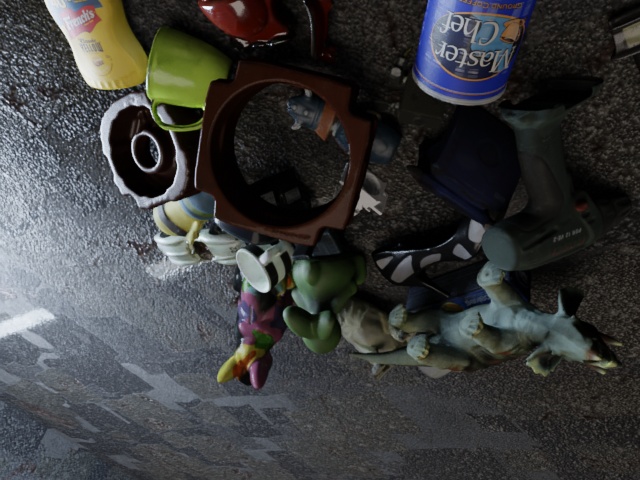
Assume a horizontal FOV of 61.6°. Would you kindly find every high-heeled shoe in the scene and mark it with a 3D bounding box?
[{"bbox_3d":[0.172,-0.014,0.799,0.145,0.086,0.248,35,130,17],"label":"high-heeled shoe"}]

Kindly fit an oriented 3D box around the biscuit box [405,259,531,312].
[{"bbox_3d":[0.236,0.087,0.872,0.059,0.063,0.203,41,136,-24],"label":"biscuit box"}]

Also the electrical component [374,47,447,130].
[{"bbox_3d":[0.122,-0.177,0.631,0.102,0.078,0.045,20,163,10],"label":"electrical component"}]

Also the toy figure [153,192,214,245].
[{"bbox_3d":[-0.205,-0.065,0.878,0.089,0.082,0.180,38,140,-17],"label":"toy figure"}]

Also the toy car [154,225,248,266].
[{"bbox_3d":[-0.216,0.010,0.983,0.202,0.056,0.073,-3,134,25],"label":"toy car"}]

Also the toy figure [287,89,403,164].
[{"bbox_3d":[0.030,-0.149,0.704,0.154,0.064,0.058,26,178,2],"label":"toy figure"}]

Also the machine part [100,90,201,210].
[{"bbox_3d":[-0.242,-0.132,0.790,0.180,0.056,0.179,11,112,27],"label":"machine part"}]

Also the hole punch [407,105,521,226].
[{"bbox_3d":[0.187,-0.095,0.660,0.142,0.116,0.092,33,130,-15],"label":"hole punch"}]

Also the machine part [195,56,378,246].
[{"bbox_3d":[-0.040,-0.108,0.658,0.202,0.087,0.200,15,110,6],"label":"machine part"}]

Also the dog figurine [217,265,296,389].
[{"bbox_3d":[-0.119,0.158,0.983,0.109,0.219,0.191,6,138,12],"label":"dog figurine"}]

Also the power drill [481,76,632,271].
[{"bbox_3d":[0.278,-0.077,0.619,0.086,0.232,0.207,35,145,51],"label":"power drill"}]

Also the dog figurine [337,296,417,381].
[{"bbox_3d":[0.074,0.155,1.013,0.191,0.121,0.172,38,168,22],"label":"dog figurine"}]

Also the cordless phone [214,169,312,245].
[{"bbox_3d":[-0.119,-0.032,0.831,0.184,0.146,0.088,-17,100,39],"label":"cordless phone"}]

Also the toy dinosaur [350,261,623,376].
[{"bbox_3d":[0.238,0.148,0.808,0.192,0.131,0.405,31,147,-23],"label":"toy dinosaur"}]

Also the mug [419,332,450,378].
[{"bbox_3d":[0.241,0.201,0.984,0.109,0.081,0.107,35,129,-9],"label":"mug"}]

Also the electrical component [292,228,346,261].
[{"bbox_3d":[-0.002,-0.003,0.831,0.075,0.119,0.047,-9,131,28],"label":"electrical component"}]

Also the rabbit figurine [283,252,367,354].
[{"bbox_3d":[0.009,0.111,0.883,0.121,0.159,0.170,2,98,13],"label":"rabbit figurine"}]

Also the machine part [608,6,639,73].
[{"bbox_3d":[0.351,-0.182,0.548,0.084,0.039,0.138,-25,120,30],"label":"machine part"}]

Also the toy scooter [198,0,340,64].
[{"bbox_3d":[-0.042,-0.255,0.608,0.184,0.075,0.135,-4,135,20],"label":"toy scooter"}]
